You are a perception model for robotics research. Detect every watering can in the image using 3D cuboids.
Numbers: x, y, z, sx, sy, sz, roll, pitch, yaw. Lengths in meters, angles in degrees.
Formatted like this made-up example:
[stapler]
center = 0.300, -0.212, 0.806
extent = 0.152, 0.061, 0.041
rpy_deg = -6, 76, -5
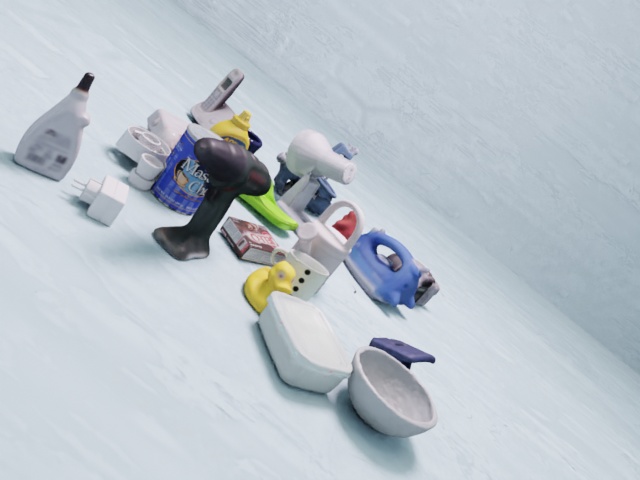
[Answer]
[watering can]
center = 0.012, 0.006, 1.147
extent = 0.101, 0.194, 0.173
rpy_deg = 41, 17, 7

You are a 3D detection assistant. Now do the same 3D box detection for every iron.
[iron]
center = 0.155, 0.049, 1.417
extent = 0.119, 0.141, 0.257
rpy_deg = 16, 28, -52

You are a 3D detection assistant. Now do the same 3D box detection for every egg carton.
[egg carton]
center = -0.324, -0.223, 1.250
extent = 0.108, 0.069, 0.150
rpy_deg = 24, 22, -39

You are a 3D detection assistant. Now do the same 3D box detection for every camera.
[camera]
center = 0.241, 0.096, 1.542
extent = 0.144, 0.100, 0.136
rpy_deg = 16, 28, -51

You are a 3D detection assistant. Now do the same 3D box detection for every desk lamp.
[desk lamp]
center = -0.017, -0.143, 1.429
extent = 0.202, 0.213, 0.118
rpy_deg = 48, 20, 28

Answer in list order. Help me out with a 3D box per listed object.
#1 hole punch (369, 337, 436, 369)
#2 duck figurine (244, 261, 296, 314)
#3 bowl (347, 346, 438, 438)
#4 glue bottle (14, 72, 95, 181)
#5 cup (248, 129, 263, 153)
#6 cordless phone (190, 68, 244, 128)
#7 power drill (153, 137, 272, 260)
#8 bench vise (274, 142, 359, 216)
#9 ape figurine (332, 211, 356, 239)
[hole punch]
center = 0.143, 0.216, 1.060
extent = 0.109, 0.091, 0.101
rpy_deg = 16, 29, -52
[duck figurine]
center = -0.078, 0.073, 0.980
extent = 0.078, 0.086, 0.104
rpy_deg = 27, 21, -34
[bowl]
center = 0.101, 0.253, 0.909
extent = 0.168, 0.074, 0.167
rpy_deg = 35, 18, -13
[glue bottle]
center = -0.376, -0.173, 0.843
extent = 0.078, 0.173, 0.037
rpy_deg = 26, 21, -35
[cup]
center = -0.215, -0.239, 1.466
extent = 0.091, 0.095, 0.118
rpy_deg = 47, 19, 24
[cordless phone]
center = -0.256, -0.370, 1.557
extent = 0.094, 0.185, 0.147
rpy_deg = 14, 30, -53
[power drill]
center = -0.174, -0.068, 0.930
extent = 0.075, 0.208, 0.230
rpy_deg = 43, 18, 14
[bench vise]
center = -0.007, -0.187, 1.547
extent = 0.208, 0.219, 0.121
rpy_deg = 23, 23, -42
[ape figurine]
center = 0.076, -0.041, 1.565
extent = 0.078, 0.092, 0.076
rpy_deg = 24, 22, -39
